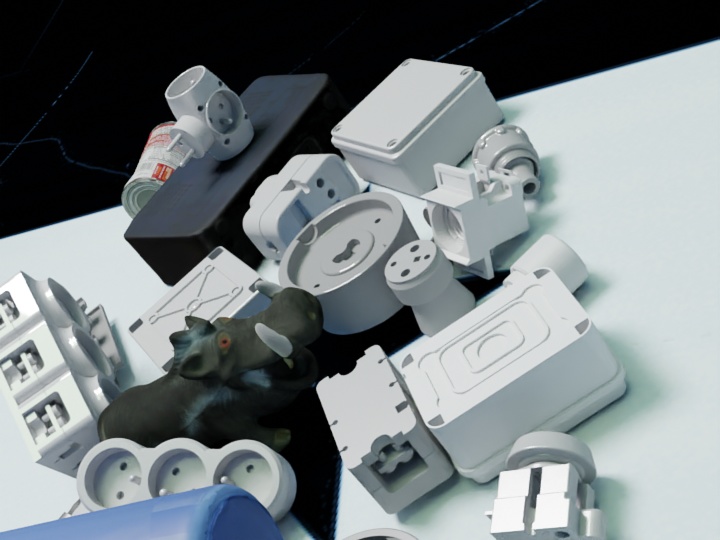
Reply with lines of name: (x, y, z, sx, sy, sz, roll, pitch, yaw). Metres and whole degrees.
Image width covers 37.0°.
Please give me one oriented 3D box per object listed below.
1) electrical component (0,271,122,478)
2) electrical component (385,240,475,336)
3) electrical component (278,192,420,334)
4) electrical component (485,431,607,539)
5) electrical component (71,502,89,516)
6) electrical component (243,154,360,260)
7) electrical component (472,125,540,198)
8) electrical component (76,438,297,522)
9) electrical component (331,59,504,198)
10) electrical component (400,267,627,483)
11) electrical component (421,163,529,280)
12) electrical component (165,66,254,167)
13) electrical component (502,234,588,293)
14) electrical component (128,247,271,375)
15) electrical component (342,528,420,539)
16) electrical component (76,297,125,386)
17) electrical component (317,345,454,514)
electrical component: (-0.234, 0.082, 0.842, 0.062, 0.089, 0.150, -35, 63, 0)
electrical component: (0.048, 0.012, 0.747, 0.045, 0.055, 0.045, -25, 33, 18)
electrical component: (0.000, 0.000, 0.806, 0.108, 0.060, 0.108, -25, 33, 18)
electrical component: (0.099, 0.119, 0.567, 0.066, 0.048, 0.055, -14, 45, 32)
electrical component: (-0.172, 0.174, 0.754, 0.055, 0.055, 0.047, -14, 34, 32)
electrical component: (-0.054, -0.055, 0.938, 0.059, 0.053, 0.095, 5, 51, 48)
electrical component: (0.116, -0.077, 0.811, 0.048, 0.048, 0.062, -33, 39, 6)
electrical component: (-0.110, 0.144, 0.717, 0.138, 0.073, 0.052, -1, 71, 11)
electrical component: (0.048, -0.124, 0.927, 0.108, 0.056, 0.109, -45, 32, -13)
electrical component: (0.090, 0.062, 0.638, 0.113, 0.057, 0.078, -34, 32, 5)
electrical component: (0.084, -0.039, 0.768, 0.064, 0.081, 0.042, -24, 26, -24)
electrical component: (-0.143, -0.127, 0.961, 0.044, 0.077, 0.079, 3, 51, 45)
electrical component: (0.113, 0.012, 0.699, 0.078, 0.040, 0.040, -43, 32, -10)
electrical component: (-0.118, 0.046, 0.866, 0.109, 0.056, 0.109, -43, 32, -10)
electrical component: (0.006, 0.185, 0.556, 0.108, 0.060, 0.108, -26, 33, 18)
electrical component: (-0.263, 0.072, 0.968, 0.079, 0.063, 0.121, -38, 31, -3)
electrical component: (0.016, 0.100, 0.663, 0.050, 0.055, 0.089, -34, 31, 4)
